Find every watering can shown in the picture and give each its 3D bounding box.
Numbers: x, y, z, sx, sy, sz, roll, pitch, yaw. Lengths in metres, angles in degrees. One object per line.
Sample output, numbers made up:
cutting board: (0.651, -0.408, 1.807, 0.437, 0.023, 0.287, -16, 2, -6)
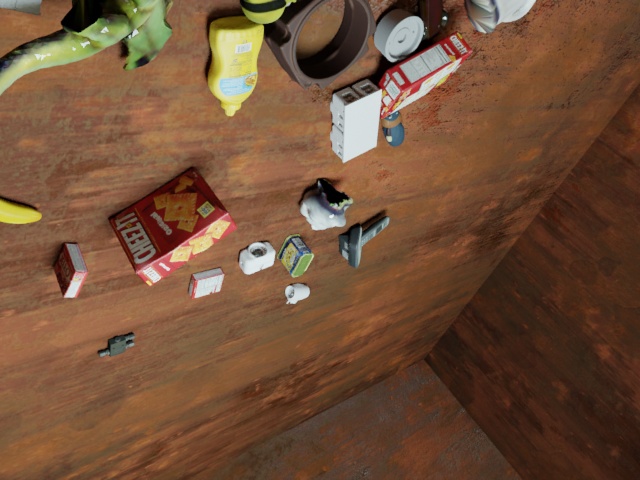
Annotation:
watering can: (0.433, -0.622, 1.185, 0.224, 0.106, 0.342, -41, 150, 3)

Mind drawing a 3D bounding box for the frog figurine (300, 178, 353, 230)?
frog figurine: (0.004, -0.072, 1.436, 0.137, 0.126, 0.156, 18, 133, -19)

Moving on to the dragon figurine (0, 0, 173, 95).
dragon figurine: (-0.283, -0.309, 0.741, 0.411, 0.123, 0.241, -46, 173, -2)
